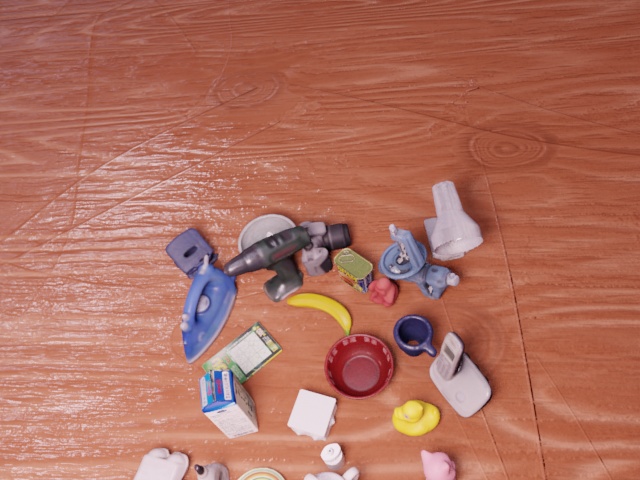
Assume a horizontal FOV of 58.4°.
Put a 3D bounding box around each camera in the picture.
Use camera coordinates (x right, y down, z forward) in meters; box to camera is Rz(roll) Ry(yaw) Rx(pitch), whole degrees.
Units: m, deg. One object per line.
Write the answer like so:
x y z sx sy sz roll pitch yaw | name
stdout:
0.014 0.005 1.533 0.136 0.101 0.143 -11 54 3 | camera

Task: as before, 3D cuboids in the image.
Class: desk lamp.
0.322 -0.033 1.433 0.118 0.214 0.203 -11 54 3 | desk lamp

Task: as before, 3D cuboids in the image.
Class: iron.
-0.305 0.170 1.454 0.118 0.142 0.258 6 57 15 | iron

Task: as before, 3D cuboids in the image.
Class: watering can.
0.011 0.517 1.122 0.100 0.194 0.173 16 60 21 | watering can

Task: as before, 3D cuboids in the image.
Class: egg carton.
-0.355 0.536 1.254 0.107 0.069 0.150 8 58 16 | egg carton

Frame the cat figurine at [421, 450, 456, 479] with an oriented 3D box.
0.248 0.484 1.148 0.067 0.118 0.127 -18 54 -2 | cat figurine

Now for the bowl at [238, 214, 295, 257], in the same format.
-0.135 0.015 1.570 0.167 0.075 0.167 -5 55 7 | bowl

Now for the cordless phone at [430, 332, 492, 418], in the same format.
0.305 0.286 1.233 0.094 0.185 0.147 -32 56 -12 | cordless phone

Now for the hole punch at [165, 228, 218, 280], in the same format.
-0.354 0.036 1.586 0.109 0.091 0.100 -41 58 -17 | hole punch

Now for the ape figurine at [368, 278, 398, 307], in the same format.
0.159 0.124 1.430 0.076 0.092 0.077 -22 55 -5 | ape figurine

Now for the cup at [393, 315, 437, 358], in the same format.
0.228 0.241 1.334 0.092 0.095 0.117 -38 58 -16 | cup

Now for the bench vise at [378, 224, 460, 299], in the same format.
0.238 0.040 1.394 0.207 0.220 0.121 5 57 14 | bench vise

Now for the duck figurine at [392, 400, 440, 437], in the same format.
0.208 0.379 1.248 0.104 0.086 0.077 -8 55 6 | duck figurine

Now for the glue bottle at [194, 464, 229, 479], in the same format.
-0.229 0.497 1.194 0.037 0.173 0.078 -13 54 2 | glue bottle

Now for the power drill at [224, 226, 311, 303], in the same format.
-0.118 0.067 1.449 0.230 0.209 0.075 -35 56 -13 | power drill
